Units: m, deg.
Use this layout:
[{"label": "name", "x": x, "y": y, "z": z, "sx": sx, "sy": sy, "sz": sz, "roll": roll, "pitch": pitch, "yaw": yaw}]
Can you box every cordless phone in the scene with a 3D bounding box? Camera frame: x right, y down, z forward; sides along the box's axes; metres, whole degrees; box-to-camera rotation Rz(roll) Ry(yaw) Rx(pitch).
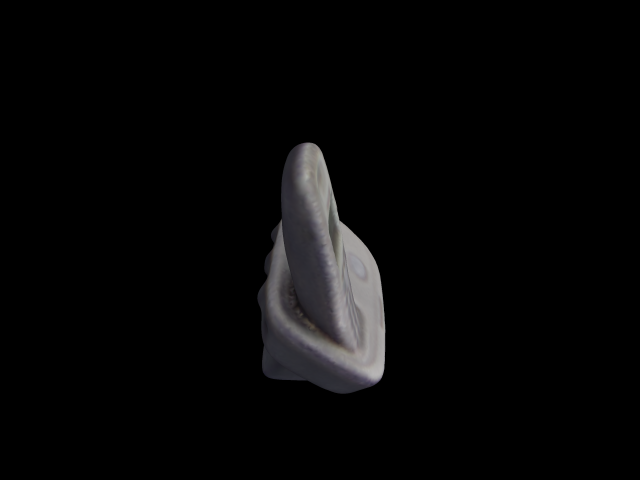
[{"label": "cordless phone", "x": 0.004, "y": 0.001, "z": 0.400, "sx": 0.094, "sy": 0.185, "sz": 0.147, "roll": 0, "pitch": 39, "yaw": 0}]
